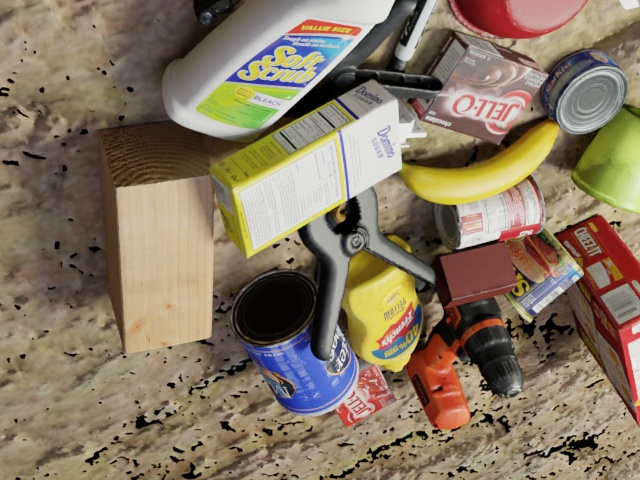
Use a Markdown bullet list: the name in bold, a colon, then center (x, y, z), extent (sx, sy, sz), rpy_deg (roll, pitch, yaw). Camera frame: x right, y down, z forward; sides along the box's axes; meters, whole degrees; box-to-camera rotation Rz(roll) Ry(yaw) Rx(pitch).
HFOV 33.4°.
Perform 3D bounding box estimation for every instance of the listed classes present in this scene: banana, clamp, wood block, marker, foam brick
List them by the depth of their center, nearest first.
- **clamp**: center (0.031, -0.150, 0.988), extent (0.172, 0.039, 0.120), rpy_deg (-24, 130, 14)
- **marker**: center (0.089, -0.199, 0.996), extent (0.020, 0.020, 0.121), rpy_deg (5, 127, -28)
- **wood block**: center (-0.154, -0.001, 1.013), extent (0.090, 0.091, 0.206), rpy_deg (-9, 132, -17)
- **clamp**: center (0.022, 0.009, 1.073), extent (0.164, 0.036, 0.210), rpy_deg (-40, 119, -22)
- **banana**: center (0.167, -0.077, 1.111), extent (0.197, 0.037, 0.069), rpy_deg (-12, 96, -17)
- **foam brick**: center (0.166, 0.037, 1.153), extent (0.078, 0.051, 0.053), rpy_deg (-13, 167, -8)

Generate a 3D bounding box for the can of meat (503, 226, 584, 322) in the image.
- **can of meat**: center (0.236, 0.027, 1.208), extent (0.084, 0.102, 0.057), rpy_deg (-41, 148, 10)

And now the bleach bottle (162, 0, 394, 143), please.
- **bleach bottle**: center (-0.025, -0.171, 0.868), extent (0.102, 0.068, 0.251), rpy_deg (15, 146, -33)

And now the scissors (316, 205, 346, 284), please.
- **scissors**: center (-0.007, 0.001, 1.135), extent (0.096, 0.016, 0.202), rpy_deg (6, 126, -26)

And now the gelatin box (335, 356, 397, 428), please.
- **gelatin box**: center (0.046, 0.185, 1.313), extent (0.073, 0.030, 0.089), rpy_deg (-28, 135, 2)

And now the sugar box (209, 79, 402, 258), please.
- **sugar box**: center (-0.009, -0.065, 0.963), extent (0.176, 0.048, 0.093), rpy_deg (-32, 144, -19)

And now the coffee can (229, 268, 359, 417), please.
- **coffee can**: center (-0.026, 0.113, 1.165), extent (0.103, 0.103, 0.140), rpy_deg (-27, 135, 0)

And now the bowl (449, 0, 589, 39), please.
- **bowl**: center (0.200, -0.244, 0.982), extent (0.162, 0.055, 0.162), rpy_deg (-13, 133, -14)

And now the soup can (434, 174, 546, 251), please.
- **soup can**: center (0.183, -0.030, 1.156), extent (0.102, 0.068, 0.068), rpy_deg (-12, 133, -14)

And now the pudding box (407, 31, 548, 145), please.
- **pudding box**: center (0.156, -0.150, 1.057), extent (0.113, 0.039, 0.090), rpy_deg (13, 123, -33)

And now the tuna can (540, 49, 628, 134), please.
- **tuna can**: center (0.276, -0.154, 1.112), extent (0.086, 0.034, 0.086), rpy_deg (-13, 133, -14)

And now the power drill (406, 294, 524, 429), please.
- **power drill**: center (0.165, 0.140, 1.233), extent (0.057, 0.184, 0.188), rpy_deg (-5, 141, -20)

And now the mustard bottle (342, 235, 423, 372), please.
- **mustard bottle**: center (0.073, 0.088, 1.216), extent (0.096, 0.058, 0.191), rpy_deg (-38, 140, -21)

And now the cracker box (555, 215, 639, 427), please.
- **cracker box**: center (0.363, 0.099, 1.287), extent (0.072, 0.164, 0.213), rpy_deg (-26, 135, 2)
